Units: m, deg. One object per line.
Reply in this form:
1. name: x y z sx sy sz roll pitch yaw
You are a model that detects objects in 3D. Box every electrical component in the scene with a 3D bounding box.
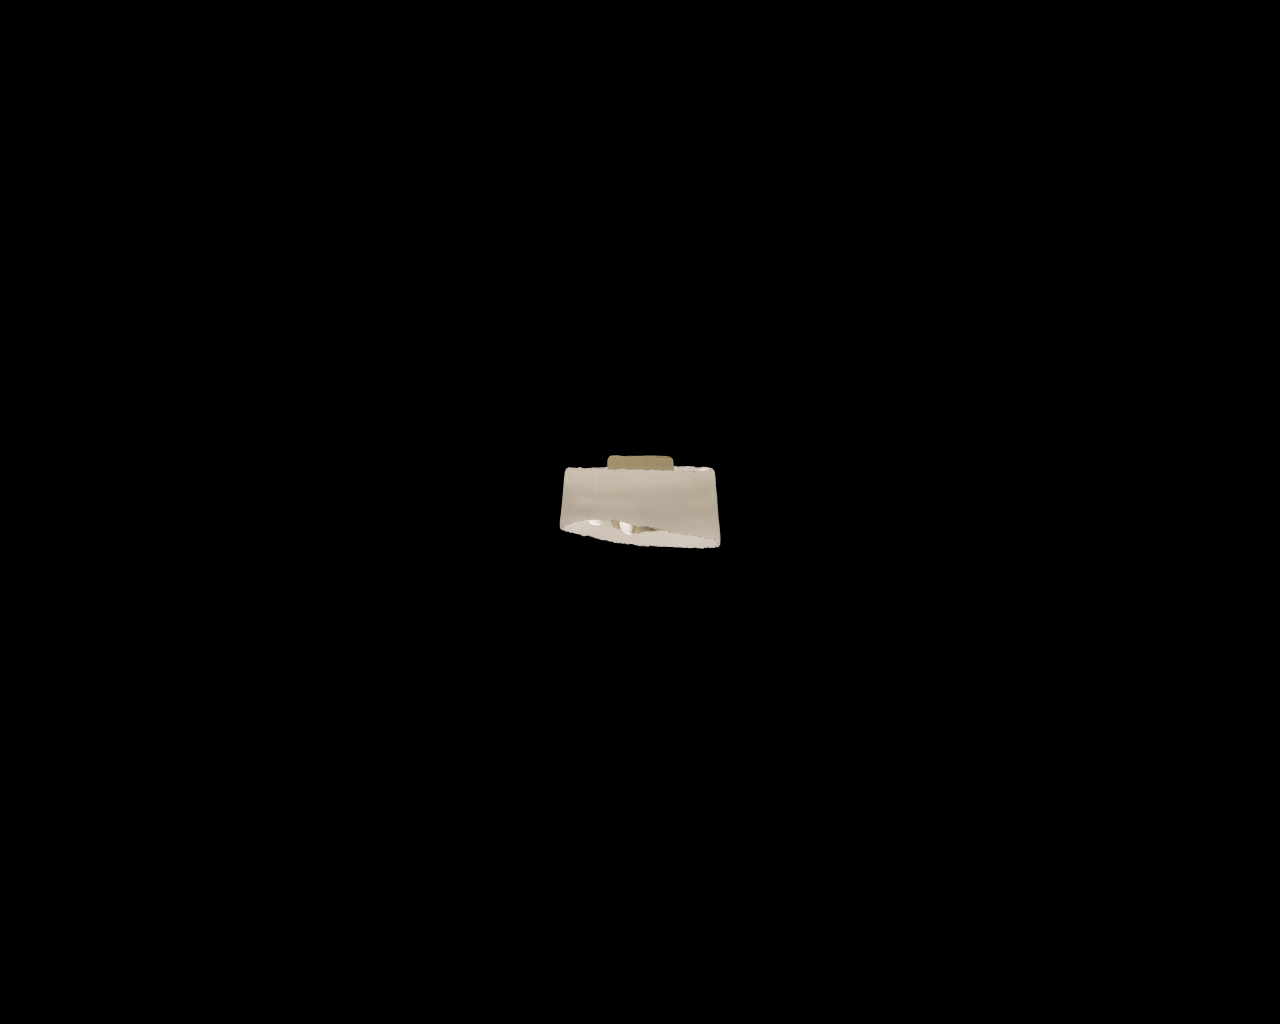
1. electrical component: 0.001 -0.003 0.650 0.099 0.064 0.099 0 4 0
